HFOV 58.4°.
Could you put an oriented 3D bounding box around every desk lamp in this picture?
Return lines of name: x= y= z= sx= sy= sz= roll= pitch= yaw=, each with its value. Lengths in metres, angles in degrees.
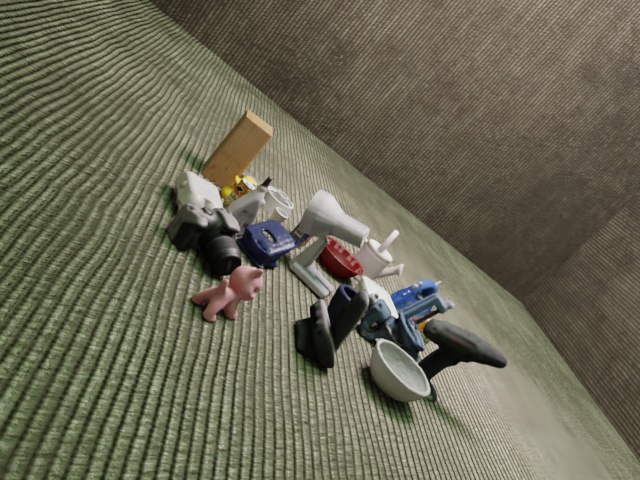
desk lamp: x=0.014 y=0.005 z=1.495 sx=0.203 sy=0.213 sz=0.118 roll=44 pitch=16 yaw=6

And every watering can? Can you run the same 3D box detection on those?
watering can: x=0.188 y=0.049 z=1.817 sx=0.173 sy=0.194 sz=0.101 roll=38 pitch=17 yaw=-13

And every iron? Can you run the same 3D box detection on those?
iron: x=0.312 y=0.179 z=1.867 sx=0.118 sy=0.141 sz=0.259 roll=50 pitch=18 yaw=24

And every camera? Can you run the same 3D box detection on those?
camera: x=-0.218 y=-0.002 z=1.183 sx=0.144 sy=0.100 sz=0.136 roll=24 pitch=25 yaw=-47

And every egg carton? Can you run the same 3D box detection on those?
egg carton: x=-0.284 y=-0.094 z=1.321 sx=0.108 sy=0.069 sz=0.150 roll=30 pitch=20 yaw=-36

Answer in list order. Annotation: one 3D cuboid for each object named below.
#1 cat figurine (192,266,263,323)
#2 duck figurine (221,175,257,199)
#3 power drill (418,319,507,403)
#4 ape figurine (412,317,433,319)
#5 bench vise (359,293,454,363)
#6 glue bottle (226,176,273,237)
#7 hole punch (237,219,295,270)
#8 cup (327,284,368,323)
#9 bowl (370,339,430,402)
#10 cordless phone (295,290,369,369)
cat figurine: x=-0.157 y=0.088 z=1.067 sx=0.067 sy=0.117 sz=0.128 roll=48 pitch=17 yaw=18
duck figurine: x=-0.206 y=-0.132 z=1.563 sx=0.105 sy=0.086 sz=0.077 roll=36 pitch=17 yaw=-19
power drill: x=0.329 y=0.311 z=1.459 sx=0.230 sy=0.208 sz=0.075 roll=38 pitch=17 yaw=-14
ape figurine: x=0.310 y=0.263 z=1.739 sx=0.077 sy=0.092 sz=0.076 roll=51 pitch=19 yaw=28
bench vise: x=0.220 y=0.201 z=1.464 sx=0.208 sy=0.219 sz=0.121 roll=36 pitch=17 yaw=-19
glue bottle: x=-0.169 y=-0.087 z=1.380 sx=0.078 sy=0.173 sz=0.037 roll=25 pitch=23 yaw=-45
hole punch: x=-0.128 y=0.007 z=1.383 sx=0.108 sy=0.091 sz=0.101 roll=49 pitch=18 yaw=22
cup: x=0.060 y=0.168 z=1.401 sx=0.091 sy=0.095 sz=0.118 roll=47 pitch=17 yaw=14
bowl: x=0.171 y=0.315 z=1.323 sx=0.168 sy=0.074 sz=0.167 roll=38 pitch=17 yaw=-13
cordless phone: x=0.038 y=0.163 z=1.204 sx=0.094 sy=0.185 sz=0.147 roll=35 pitch=18 yaw=-24
